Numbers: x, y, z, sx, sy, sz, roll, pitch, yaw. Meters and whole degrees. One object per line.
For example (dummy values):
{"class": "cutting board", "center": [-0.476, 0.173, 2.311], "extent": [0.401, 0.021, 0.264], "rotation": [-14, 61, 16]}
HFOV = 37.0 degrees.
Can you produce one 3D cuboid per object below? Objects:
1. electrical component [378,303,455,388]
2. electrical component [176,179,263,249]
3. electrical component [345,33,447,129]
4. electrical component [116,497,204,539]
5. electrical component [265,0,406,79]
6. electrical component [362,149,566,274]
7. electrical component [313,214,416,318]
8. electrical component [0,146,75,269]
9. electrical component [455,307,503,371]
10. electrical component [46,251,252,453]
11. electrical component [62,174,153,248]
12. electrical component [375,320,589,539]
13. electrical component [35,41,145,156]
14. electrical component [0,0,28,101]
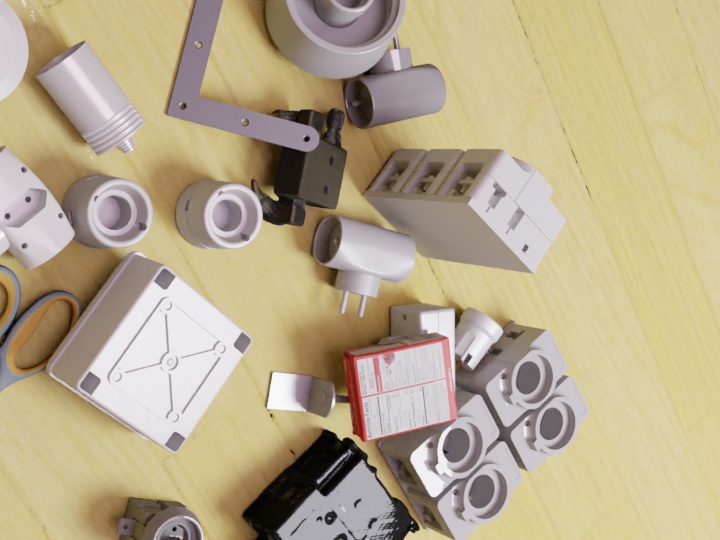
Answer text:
{"class": "electrical component", "center": [0.039, 0.075, 0.936], "extent": [0.076, 0.047, 0.083], "rotation": [-5, 97, -32]}
{"class": "electrical component", "center": [-0.108, -0.042, 0.830], "extent": [0.055, 0.047, 0.055], "rotation": [-3, 96, -33]}
{"class": "electrical component", "center": [0.027, -0.165, 0.909], "extent": [0.077, 0.043, 0.079], "rotation": [-17, 103, -31]}
{"class": "electrical component", "center": [-0.150, 0.200, 0.820], "extent": [0.066, 0.055, 0.048], "rotation": [14, 87, -33]}
{"class": "electrical component", "center": [-0.016, -0.211, 0.846], "extent": [0.108, 0.060, 0.108], "rotation": [2, 82, -16]}
{"class": "electrical component", "center": [0.086, -0.055, 0.893], "extent": [0.089, 0.150, 0.061], "rotation": [43, 73, -28]}
{"class": "electrical component", "center": [0.000, 0.000, 0.905], "extent": [0.077, 0.044, 0.079], "rotation": [14, 87, -33]}
{"class": "electrical component", "center": [-0.251, -0.031, 0.740], "extent": [0.079, 0.043, 0.077], "rotation": [-45, 116, -24]}
{"class": "electrical component", "center": [0.102, 0.063, 0.981], "extent": [0.040, 0.040, 0.046], "rotation": [42, 78, -29]}
{"class": "electrical component", "center": [-0.154, 0.061, 0.795], "extent": [0.108, 0.056, 0.108], "rotation": [45, 72, -39]}
{"class": "electrical component", "center": [-0.182, -0.042, 0.782], "extent": [0.055, 0.047, 0.055], "rotation": [-3, 96, -33]}
{"class": "electrical component", "center": [0.119, 0.146, 0.987], "extent": [0.186, 0.060, 0.105], "rotation": [-39, 114, -24]}
{"class": "electrical component", "center": [-0.190, -0.118, 0.772], "extent": [0.043, 0.043, 0.081], "rotation": [-45, 116, -21]}
{"class": "electrical component", "center": [-0.267, -0.147, 0.715], "extent": [0.080, 0.051, 0.080], "rotation": [-4, 97, -33]}
